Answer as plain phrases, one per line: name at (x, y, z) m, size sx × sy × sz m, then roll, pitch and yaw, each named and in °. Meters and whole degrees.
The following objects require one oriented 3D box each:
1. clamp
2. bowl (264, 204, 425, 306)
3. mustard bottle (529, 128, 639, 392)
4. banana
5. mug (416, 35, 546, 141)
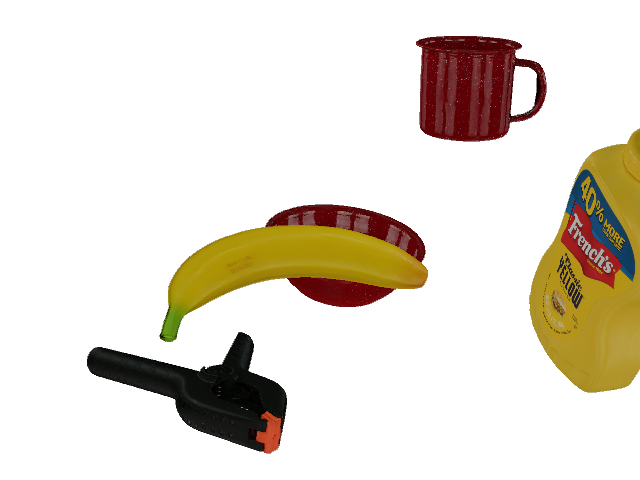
clamp at (-0.085, 0.126, 0.928) m, size 0.164 × 0.036 × 0.210 m, roll -7°, pitch 19°, yaw -39°
bowl at (0.021, 0.021, 1.068) m, size 0.162 × 0.055 × 0.162 m, roll 6°, pitch 26°, yaw -3°
mustard bottle at (0.180, 0.001, 0.636) m, size 0.058 × 0.096 × 0.192 m, roll -5°, pitch -41°, yaw -14°
banana at (-0.024, 0.021, 0.746) m, size 0.197 × 0.069 × 0.037 m, roll -12°, pitch -18°, yaw -17°
mug at (0.142, -0.135, 0.953) m, size 0.117 × 0.081 × 0.093 m, roll 5°, pitch 19°, yaw 12°
